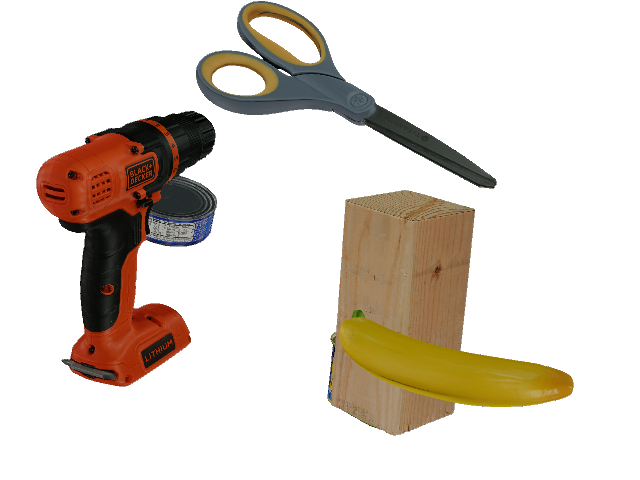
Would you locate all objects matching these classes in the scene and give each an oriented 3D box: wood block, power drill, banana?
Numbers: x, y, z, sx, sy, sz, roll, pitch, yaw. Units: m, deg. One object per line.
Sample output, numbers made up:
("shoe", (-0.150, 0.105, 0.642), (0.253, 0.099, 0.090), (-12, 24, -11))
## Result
("wood block", (0.077, 0.066, 1.013), (0.090, 0.206, 0.090), (-11, 21, -43))
("power drill", (-0.139, 0.002, 0.815), (0.057, 0.188, 0.184), (11, 23, 28))
("banana", (0.083, 0.087, 0.782), (0.198, 0.037, 0.069), (17, 37, 36))

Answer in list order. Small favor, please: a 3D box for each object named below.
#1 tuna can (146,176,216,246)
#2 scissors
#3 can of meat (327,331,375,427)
("tuna can", (-0.145, -0.029, 1.029), (0.086, 0.034, 0.086), (11, 29, -6))
("scissors", (0.003, -0.076, 0.643), (0.096, 0.202, 0.016), (-32, -28, -21))
("can of meat", (0.057, 0.159, 1.234), (0.102, 0.084, 0.057), (25, 31, 37))
